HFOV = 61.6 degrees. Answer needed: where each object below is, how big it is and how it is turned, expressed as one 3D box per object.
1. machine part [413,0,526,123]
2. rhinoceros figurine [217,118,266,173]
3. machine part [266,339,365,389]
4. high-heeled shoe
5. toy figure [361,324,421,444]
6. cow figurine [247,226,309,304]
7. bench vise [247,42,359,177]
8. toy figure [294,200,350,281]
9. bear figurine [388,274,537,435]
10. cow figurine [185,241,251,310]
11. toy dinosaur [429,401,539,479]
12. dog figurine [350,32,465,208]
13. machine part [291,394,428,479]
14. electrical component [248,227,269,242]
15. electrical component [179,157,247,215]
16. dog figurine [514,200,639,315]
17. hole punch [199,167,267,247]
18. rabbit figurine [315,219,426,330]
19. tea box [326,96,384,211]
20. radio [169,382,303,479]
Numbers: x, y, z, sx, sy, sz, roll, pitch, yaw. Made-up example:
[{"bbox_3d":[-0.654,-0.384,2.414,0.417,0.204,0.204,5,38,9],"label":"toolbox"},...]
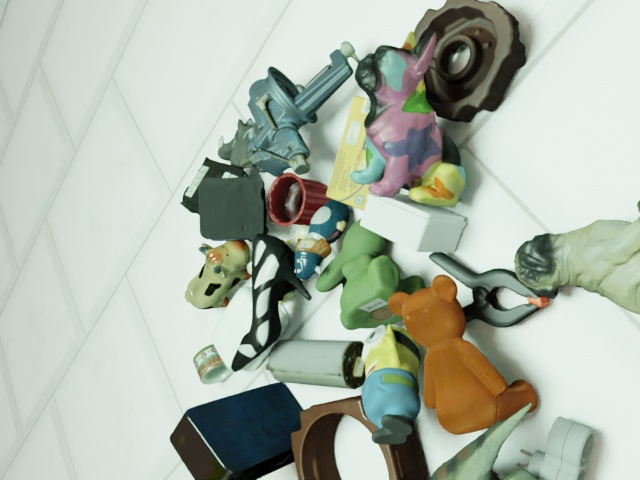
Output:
[{"bbox_3d":[0.201,-0.257,0.769,0.180,0.056,0.179,-2,87,43],"label":"machine part"},{"bbox_3d":[-0.129,-0.193,1.049,0.190,0.073,0.112,-21,74,39],"label":"rhinoceros figurine"},{"bbox_3d":[-0.004,0.205,0.904,0.243,0.079,0.079,-10,80,42],"label":"machine part"},{"bbox_3d":[-0.119,0.111,0.928,0.145,0.086,0.248,46,110,9],"label":"high-heeled shoe"},{"bbox_3d":[0.103,0.200,0.758,0.082,0.089,0.180,-39,27,25],"label":"toy figure"},{"bbox_3d":[-0.052,0.046,0.965,0.167,0.068,0.098,-39,68,37],"label":"cow figurine"},{"bbox_3d":[-0.030,-0.225,0.891,0.240,0.128,0.224,-38,43,19],"label":"bench vise"},{"bbox_3d":[-0.002,-0.002,0.881,0.058,0.154,0.064,39,145,-9],"label":"toy figure"},{"bbox_3d":[0.178,0.148,0.707,0.120,0.132,0.196,-33,65,36],"label":"bear figurine"},{"bbox_3d":[-0.202,0.064,1.056,0.195,0.127,0.085,-47,69,31],"label":"cow figurine"},{"bbox_3d":[0.177,0.368,0.678,0.192,0.131,0.404,15,94,61],"label":"toy dinosaur"},{"bbox_3d":[0.130,-0.163,0.726,0.109,0.191,0.219,-117,37,-65],"label":"dog figurine"},{"bbox_3d":[0.060,0.346,0.830,0.201,0.087,0.201,-25,71,36],"label":"machine part"},{"bbox_3d":[-0.150,-0.039,1.075,0.078,0.045,0.102,-41,61,34],"label":"electrical component"},{"bbox_3d":[-0.193,-0.089,1.056,0.134,0.058,0.115,24,79,28],"label":"electrical component"},{"bbox_3d":[0.333,0.049,0.613,0.190,0.121,0.172,-40,58,49],"label":"dog figurine"},{"bbox_3d":[-0.153,-0.052,0.961,0.092,0.116,0.142,120,149,-83],"label":"hole punch"},{"bbox_3d":[0.077,0.048,0.840,0.159,0.121,0.170,-40,42,38],"label":"rabbit figurine"},{"bbox_3d":[0.084,-0.133,0.856,0.098,0.068,0.169,27,106,40],"label":"tea box"},{"bbox_3d":[-0.118,0.325,0.898,0.131,0.229,0.073,46,117,29],"label":"radio"}]
